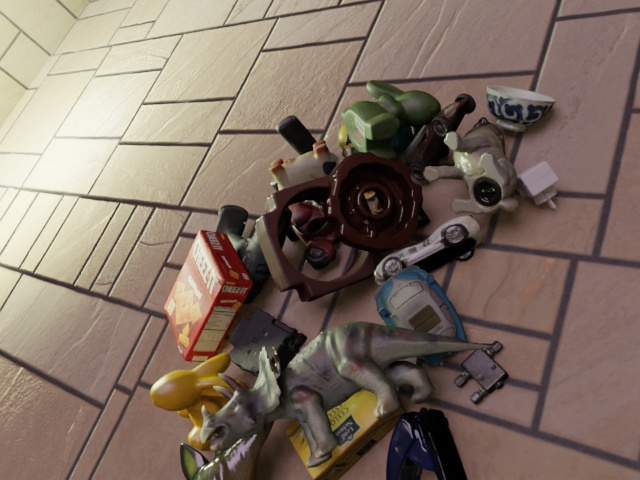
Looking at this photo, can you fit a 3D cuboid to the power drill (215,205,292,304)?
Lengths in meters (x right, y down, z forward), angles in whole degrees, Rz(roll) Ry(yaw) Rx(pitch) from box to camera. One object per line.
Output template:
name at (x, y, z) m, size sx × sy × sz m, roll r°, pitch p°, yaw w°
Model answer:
power drill at (-0.146, 0.000, 1.116) m, size 0.208 × 0.086 × 0.231 m, roll 38°, pitch 112°, yaw 44°

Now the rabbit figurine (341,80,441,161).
rabbit figurine at (0.138, -0.228, 1.014) m, size 0.170 × 0.121 × 0.159 m, roll -23°, pitch 45°, yaw -12°

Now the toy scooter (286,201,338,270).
toy scooter at (-0.002, -0.032, 1.084) m, size 0.135 × 0.075 × 0.184 m, roll -42°, pitch 49°, yaw -2°

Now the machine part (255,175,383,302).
machine part at (-0.002, -0.003, 0.971) m, size 0.201 × 0.087 × 0.201 m, roll -20°, pitch 82°, yaw -20°

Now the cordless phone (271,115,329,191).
cordless phone at (-0.061, -0.172, 1.137) m, size 0.147 × 0.184 × 0.089 m, roll -32°, pitch 53°, yaw 11°

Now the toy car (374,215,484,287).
toy car at (0.185, 0.027, 0.925) m, size 0.202 × 0.073 × 0.056 m, roll -30°, pitch 53°, yaw 13°

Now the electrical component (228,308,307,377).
electrical component at (-0.109, 0.198, 1.015) m, size 0.134 × 0.058 × 0.115 m, roll 19°, pitch 71°, yaw 39°

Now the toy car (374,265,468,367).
toy car at (0.156, 0.120, 0.838) m, size 0.109 × 0.103 × 0.162 m, roll -36°, pitch 77°, yaw 6°

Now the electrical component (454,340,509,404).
electrical component at (0.250, 0.197, 0.809) m, size 0.094 × 0.021 × 0.063 m, roll -44°, pitch 48°, yaw 0°

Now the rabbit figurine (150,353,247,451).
rabbit figurine at (-0.214, 0.280, 0.953) m, size 0.162 × 0.173 × 0.122 m, roll -37°, pitch 44°, yaw 13°

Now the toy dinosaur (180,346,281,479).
toy dinosaur at (-0.157, 0.405, 0.858) m, size 0.199 × 0.105 × 0.471 m, roll 29°, pitch 82°, yaw 33°

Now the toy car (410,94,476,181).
toy car at (0.215, -0.186, 0.971) m, size 0.053 × 0.202 × 0.089 m, roll 43°, pitch 68°, yaw 14°

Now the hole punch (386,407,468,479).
hole punch at (0.140, 0.298, 0.748) m, size 0.092 × 0.142 × 0.116 m, roll -24°, pitch 63°, yaw 23°

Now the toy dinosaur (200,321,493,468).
toy dinosaur at (0.027, 0.193, 0.785) m, size 0.405 × 0.131 × 0.192 m, roll -31°, pitch 67°, yaw -2°

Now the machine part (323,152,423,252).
machine part at (0.091, -0.063, 0.934) m, size 0.179 × 0.179 × 0.056 m, roll -63°, pitch 6°, yaw -16°

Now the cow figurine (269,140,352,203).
cow figurine at (0.010, -0.131, 1.078) m, size 0.195 × 0.127 × 0.085 m, roll -21°, pitch 22°, yaw 4°

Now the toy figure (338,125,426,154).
toy figure at (0.125, -0.218, 1.116) m, size 0.180 × 0.082 × 0.089 m, roll -11°, pitch 59°, yaw 29°

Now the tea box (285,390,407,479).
tea box at (0.041, 0.289, 0.853) m, size 0.169 × 0.068 × 0.098 m, roll -44°, pitch 48°, yaw -1°

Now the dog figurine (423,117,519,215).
dog figurine at (0.297, -0.128, 0.922) m, size 0.172 × 0.190 × 0.121 m, roll 53°, pitch 137°, yaw 12°

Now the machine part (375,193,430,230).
machine part at (0.143, -0.071, 1.014) m, size 0.084 × 0.039 × 0.139 m, roll -39°, pitch 75°, yaw 18°
